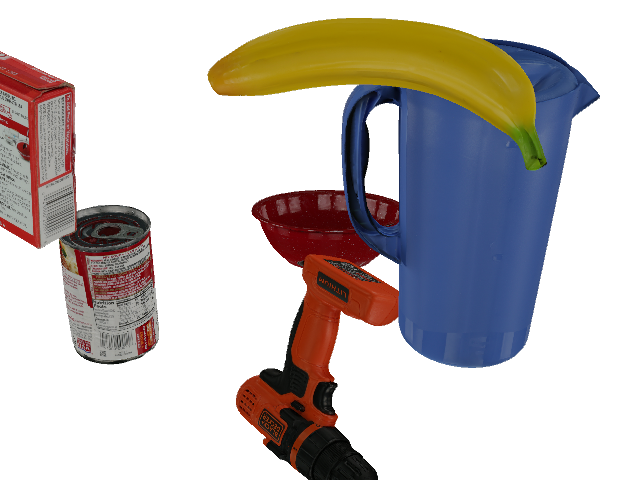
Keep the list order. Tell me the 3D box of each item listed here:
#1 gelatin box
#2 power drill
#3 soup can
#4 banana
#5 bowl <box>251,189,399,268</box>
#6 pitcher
[{"bbox_3d":[-0.162,-0.051,0.558,0.073,0.089,0.030,26,36,28],"label":"gelatin box"},{"bbox_3d":[0.010,0.120,0.955,0.057,0.188,0.185,10,16,-46],"label":"power drill"},{"bbox_3d":[-0.158,0.034,0.804,0.068,0.102,0.068,0,29,0],"label":"soup can"},{"bbox_3d":[0.036,-0.094,0.597,0.198,0.069,0.037,14,-32,15],"label":"banana"},{"bbox_3d":[0.009,-0.008,1.111,0.162,0.055,0.162,0,16,0],"label":"bowl"},{"bbox_3d":[0.109,-0.026,0.830,0.149,0.243,0.144,24,37,34],"label":"pitcher"}]
